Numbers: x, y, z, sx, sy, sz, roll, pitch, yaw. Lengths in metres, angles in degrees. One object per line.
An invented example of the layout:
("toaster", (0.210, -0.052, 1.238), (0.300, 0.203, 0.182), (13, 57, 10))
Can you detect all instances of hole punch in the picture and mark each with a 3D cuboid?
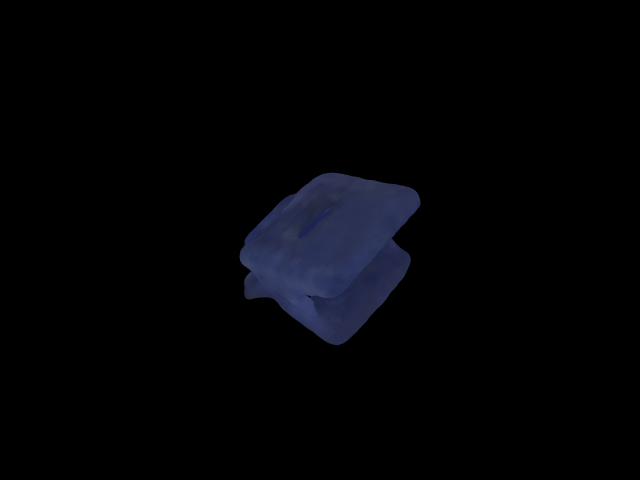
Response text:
("hole punch", (0.004, 0.001, 0.400), (0.101, 0.091, 0.109), (33, 61, 21))
